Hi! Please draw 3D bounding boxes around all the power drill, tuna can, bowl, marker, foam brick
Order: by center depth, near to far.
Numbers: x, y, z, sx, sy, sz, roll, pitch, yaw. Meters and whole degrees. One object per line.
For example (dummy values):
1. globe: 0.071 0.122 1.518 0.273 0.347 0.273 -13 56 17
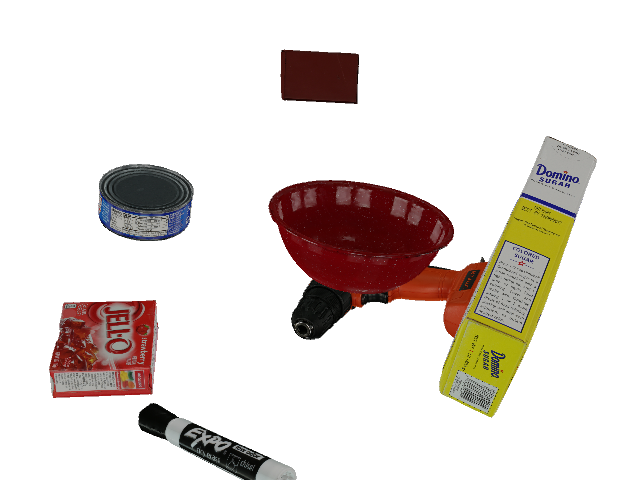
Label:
1. marker: -0.065 0.123 0.636 0.121 0.020 0.020 16 10 38
2. bowl: 0.032 0.002 0.927 0.162 0.055 0.162 6 24 -3
3. tuna can: -0.160 -0.035 0.978 0.086 0.034 0.086 7 32 -5
4. foam brick: -0.002 -0.169 1.101 0.078 0.051 0.053 2 11 -5
5. power drill: 0.079 0.060 1.134 0.188 0.057 0.184 9 31 21

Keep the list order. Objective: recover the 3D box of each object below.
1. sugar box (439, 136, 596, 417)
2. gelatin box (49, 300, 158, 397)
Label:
1. sugar box: 0.135 0.022 0.718 0.048 0.176 0.093 25 -37 11
2. gelatin box: -0.161 0.080 0.806 0.073 0.030 0.089 -1 31 -4
